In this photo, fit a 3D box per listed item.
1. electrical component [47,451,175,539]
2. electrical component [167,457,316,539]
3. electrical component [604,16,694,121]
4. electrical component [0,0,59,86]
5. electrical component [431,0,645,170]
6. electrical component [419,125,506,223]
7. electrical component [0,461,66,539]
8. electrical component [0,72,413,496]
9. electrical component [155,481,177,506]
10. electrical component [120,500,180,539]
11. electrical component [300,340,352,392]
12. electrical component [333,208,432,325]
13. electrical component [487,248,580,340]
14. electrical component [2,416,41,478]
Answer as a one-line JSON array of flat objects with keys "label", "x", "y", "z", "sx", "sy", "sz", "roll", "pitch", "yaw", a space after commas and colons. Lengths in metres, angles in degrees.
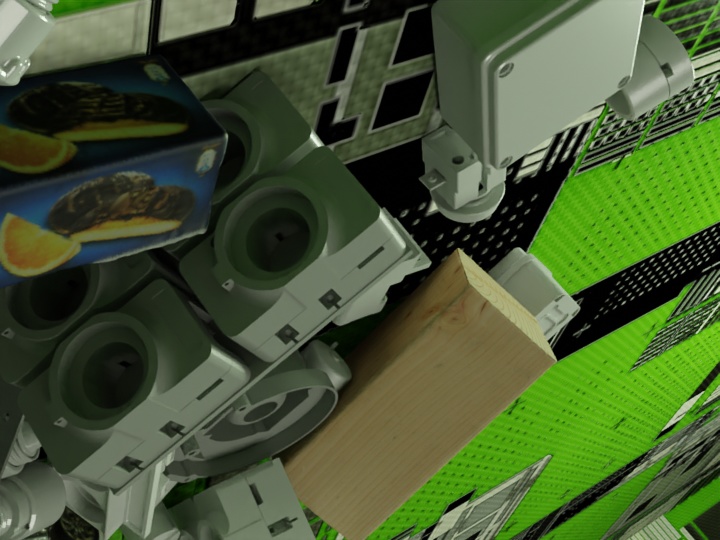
[{"label": "electrical component", "x": -0.144, "y": 0.098, "z": 0.638, "sx": 0.063, "sy": 0.079, "sz": 0.121, "roll": -48, "pitch": 165, "yaw": -40}, {"label": "electrical component", "x": -0.096, "y": 0.205, "z": 0.797, "sx": 0.062, "sy": 0.089, "sz": 0.150, "roll": -20, "pitch": 171, "yaw": -32}, {"label": "electrical component", "x": 0.185, "y": -0.132, "z": 0.714, "sx": 0.047, "sy": 0.055, "sz": 0.055, "roll": -35, "pitch": 155, "yaw": -1}, {"label": "electrical component", "x": -0.122, "y": -0.098, "z": 0.369, "sx": 0.062, "sy": 0.048, "sz": 0.048, "roll": -48, "pitch": 154, "yaw": 5}, {"label": "electrical component", "x": 0.100, "y": -0.126, "z": 0.604, "sx": 0.109, "sy": 0.056, "sz": 0.108, "roll": -34, "pitch": 155, "yaw": -10}, {"label": "electrical component", "x": 0.068, "y": -0.063, "z": 0.681, "sx": 0.066, "sy": 0.048, "sz": 0.055, "roll": -31, "pitch": 146, "yaw": -18}, {"label": "electrical component", "x": -0.200, "y": 0.134, "z": 0.608, "sx": 0.040, "sy": 0.040, "sz": 0.078, "roll": -46, "pitch": 170, "yaw": 15}, {"label": "electrical component", "x": -0.084, "y": 0.004, "z": 0.516, "sx": 0.186, "sy": 0.105, "sz": 0.060, "roll": -40, "pitch": 155, "yaw": 1}, {"label": "electrical component", "x": -0.150, "y": 0.147, "z": 0.742, "sx": 0.046, "sy": 0.040, "sz": 0.040, "roll": -46, "pitch": 154, "yaw": 3}, {"label": "electrical component", "x": -0.157, "y": 0.180, "z": 0.779, "sx": 0.040, "sy": 0.046, "sz": 0.040, "roll": -31, "pitch": 154, "yaw": -17}, {"label": "electrical component", "x": -0.041, "y": 0.086, "z": 0.785, "sx": 0.078, "sy": 0.040, "sz": 0.040, "roll": -45, "pitch": 154, "yaw": 13}, {"label": "electrical component", "x": 0.000, "y": 0.000, "z": 0.697, "sx": 0.081, "sy": 0.042, "sz": 0.063, "roll": -17, "pitch": 148, "yaw": -37}, {"label": "electrical component", "x": 0.121, "y": 0.043, "z": 0.912, "sx": 0.113, "sy": 0.057, "sz": 0.078, "roll": -43, "pitch": 155, "yaw": 8}, {"label": "electrical component", "x": -0.192, "y": 0.095, "z": 0.588, "sx": 0.061, "sy": 0.035, "sz": 0.035, "roll": -18, "pitch": 155, "yaw": 6}]
